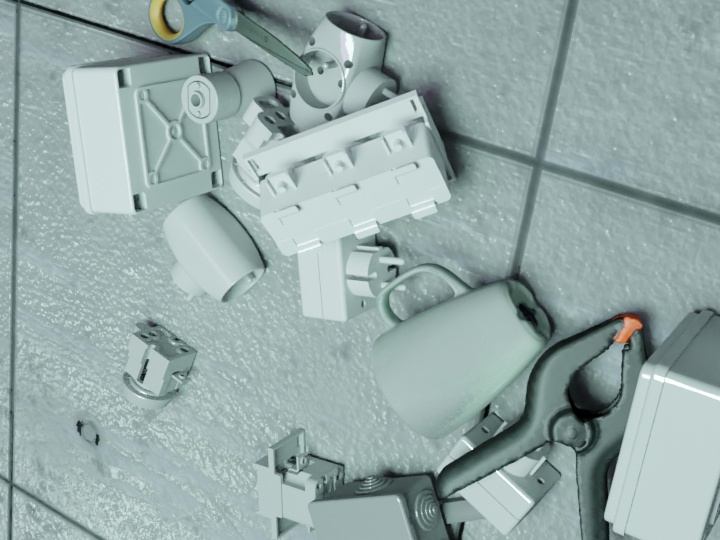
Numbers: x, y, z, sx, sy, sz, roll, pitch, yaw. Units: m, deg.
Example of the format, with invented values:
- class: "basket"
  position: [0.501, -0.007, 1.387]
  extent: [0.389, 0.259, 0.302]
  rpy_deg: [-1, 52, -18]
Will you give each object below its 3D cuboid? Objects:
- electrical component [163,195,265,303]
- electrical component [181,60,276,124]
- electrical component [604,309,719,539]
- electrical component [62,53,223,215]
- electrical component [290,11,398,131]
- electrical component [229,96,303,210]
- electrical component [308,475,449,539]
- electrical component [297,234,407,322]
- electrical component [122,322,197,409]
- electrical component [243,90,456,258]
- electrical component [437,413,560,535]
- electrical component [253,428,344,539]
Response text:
- class: "electrical component"
  position: [-0.125, -0.006, 0.856]
  extent: [0.077, 0.043, 0.079]
  rpy_deg: [51, 127, 11]
- class: "electrical component"
  position: [-0.098, -0.128, 0.784]
  extent: [0.044, 0.065, 0.044]
  rpy_deg: [12, 111, 32]
- class: "electrical component"
  position: [0.194, 0.092, 0.625]
  extent: [0.056, 0.109, 0.108]
  rpy_deg: [19, 115, 26]
- class: "electrical component"
  position: [-0.160, -0.104, 0.809]
  extent: [0.056, 0.109, 0.108]
  rpy_deg: [5, 108, 31]
- class: "electrical component"
  position: [-0.002, -0.123, 0.732]
  extent: [0.079, 0.044, 0.077]
  rpy_deg: [36, 122, 20]
- class: "electrical component"
  position: [-0.059, -0.078, 0.779]
  extent: [0.078, 0.058, 0.057]
  rpy_deg: [46, 122, 14]
- class: "electrical component"
  position: [0.019, 0.203, 0.806]
  extent: [0.100, 0.048, 0.099]
  rpy_deg: [-14, 95, 37]
- class: "electrical component"
  position: [0.000, 0.000, 0.768]
  extent: [0.077, 0.047, 0.065]
  rpy_deg: [6, 108, 34]
- class: "electrical component"
  position: [-0.175, 0.085, 0.920]
  extent: [0.066, 0.048, 0.055]
  rpy_deg: [33, 113, 22]
- class: "electrical component"
  position: [-0.005, -0.059, 0.708]
  extent: [0.121, 0.063, 0.078]
  rpy_deg: [-19, 135, 13]
- class: "electrical component"
  position: [0.104, 0.127, 0.737]
  extent: [0.066, 0.047, 0.076]
  rpy_deg: [42, 124, 17]
- class: "electrical component"
  position: [-0.047, 0.174, 0.861]
  extent: [0.064, 0.042, 0.081]
  rpy_deg: [10, 111, 32]
